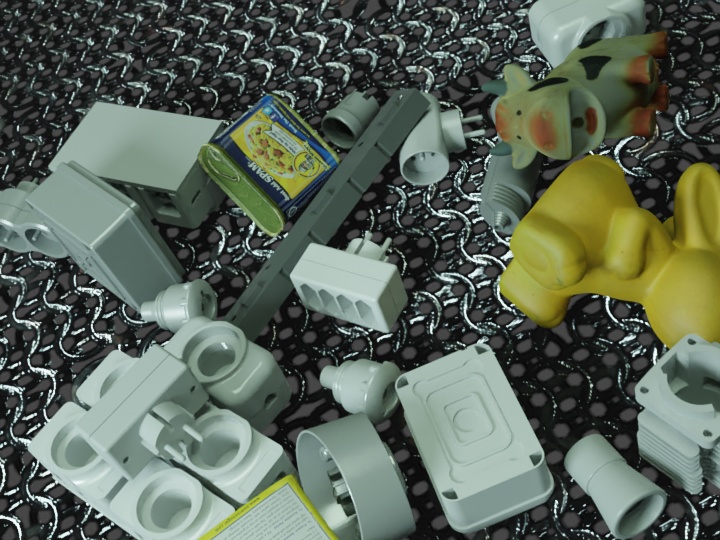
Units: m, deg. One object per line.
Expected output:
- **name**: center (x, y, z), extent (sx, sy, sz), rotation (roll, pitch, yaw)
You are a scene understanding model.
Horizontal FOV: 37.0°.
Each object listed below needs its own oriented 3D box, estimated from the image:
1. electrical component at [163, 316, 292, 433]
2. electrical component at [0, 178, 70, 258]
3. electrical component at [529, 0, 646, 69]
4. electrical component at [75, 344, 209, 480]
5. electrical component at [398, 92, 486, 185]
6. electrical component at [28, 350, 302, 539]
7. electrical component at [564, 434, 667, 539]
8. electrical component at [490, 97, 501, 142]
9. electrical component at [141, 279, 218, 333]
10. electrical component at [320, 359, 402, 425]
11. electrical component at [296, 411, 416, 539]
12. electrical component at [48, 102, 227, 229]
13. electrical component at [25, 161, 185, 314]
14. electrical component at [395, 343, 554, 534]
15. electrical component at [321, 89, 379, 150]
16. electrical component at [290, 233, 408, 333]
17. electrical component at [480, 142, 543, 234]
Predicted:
- **electrical component**: center (-0.108, 0.080, 0.851), extent (0.095, 0.059, 0.053), rotation (25, 64, 32)
- **electrical component**: center (-0.321, -0.060, 1.036), extent (0.138, 0.052, 0.073), rotation (8, 56, 23)
- **electrical component**: center (0.213, -0.227, 0.997), extent (0.095, 0.053, 0.059), rotation (-23, 49, -1)
- **electrical component**: center (-0.142, 0.109, 0.765), extent (0.076, 0.047, 0.083), rotation (28, 65, 34)
- **electrical component**: center (0.072, -0.122, 0.964), extent (0.079, 0.044, 0.077), rotation (-12, 50, 9)
- **electrical component**: center (-0.150, 0.145, 0.812), extent (0.186, 0.060, 0.105), rotation (24, 63, 32)
- **electrical component**: center (0.169, 0.142, 0.725), extent (0.044, 0.044, 0.065), rotation (-32, 45, -8)
- **electrical component**: center (0.138, -0.131, 0.954), extent (0.040, 0.040, 0.046), rotation (-18, 44, 3)
- **electrical component**: center (-0.156, 0.033, 0.915), extent (0.062, 0.048, 0.048), rotation (-5, 51, 22)
- **electrical component**: center (-0.001, 0.088, 0.821), extent (0.062, 0.048, 0.048), rotation (13, 58, 35)
- **electrical component**: center (-0.004, 0.149, 0.741), extent (0.064, 0.099, 0.099), rotation (-23, 49, -9)
- **electrical component**: center (-0.202, -0.098, 1.022), extent (0.150, 0.061, 0.089), rotation (12, 57, 26)
- **electrical component**: center (-0.222, -0.028, 0.942), extent (0.109, 0.108, 0.056), rotation (31, 70, 34)
- **electrical component**: center (0.080, 0.119, 0.761), extent (0.078, 0.057, 0.113), rotation (-23, 49, -1)
- **electrical component**: center (-0.008, -0.143, 1.011), extent (0.040, 0.040, 0.046), rotation (18, 54, 29)
- **electrical component**: center (0.000, 0.000, 0.888), extent (0.083, 0.047, 0.075), rotation (15, 59, 28)
- **electrical component**: center (0.124, -0.066, 0.904), extent (0.043, 0.043, 0.081), rotation (5, 55, 21)
